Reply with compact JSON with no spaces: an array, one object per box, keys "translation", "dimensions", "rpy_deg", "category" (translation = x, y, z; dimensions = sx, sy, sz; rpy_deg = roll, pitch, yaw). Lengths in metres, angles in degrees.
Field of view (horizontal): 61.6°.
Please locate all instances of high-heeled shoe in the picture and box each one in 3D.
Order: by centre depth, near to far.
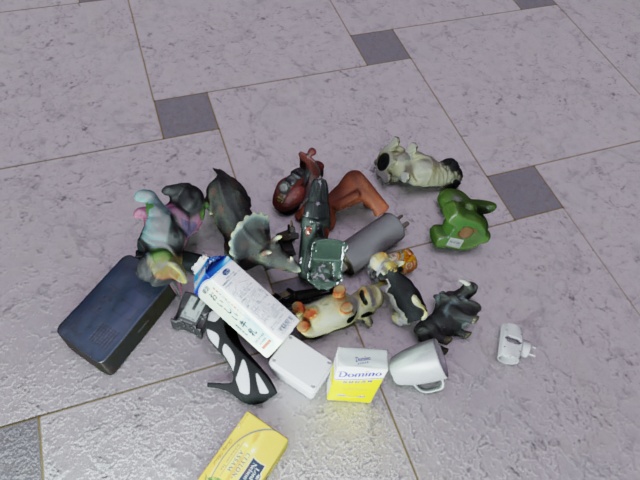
[{"translation":[-0.153,0.204,1.091],"dimensions":[0.145,0.086,0.248],"rpy_deg":[-1,69,7],"category":"high-heeled shoe"}]

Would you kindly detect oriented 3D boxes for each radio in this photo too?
[{"translation":[-0.417,0.148,1.118],"dimensions":[0.131,0.073,0.229],"rpy_deg":[26,57,12],"category":"radio"}]

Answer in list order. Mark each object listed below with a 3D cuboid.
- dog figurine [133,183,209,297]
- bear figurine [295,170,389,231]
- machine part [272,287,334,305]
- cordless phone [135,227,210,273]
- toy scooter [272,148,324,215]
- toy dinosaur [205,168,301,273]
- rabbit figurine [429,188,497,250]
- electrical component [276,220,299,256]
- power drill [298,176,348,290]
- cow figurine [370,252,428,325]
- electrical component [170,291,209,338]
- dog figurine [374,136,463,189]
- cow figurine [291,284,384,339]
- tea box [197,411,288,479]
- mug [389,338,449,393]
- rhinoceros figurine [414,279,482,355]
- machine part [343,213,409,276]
[{"translation":[-0.302,0.002,1.124],"dimensions":[0.191,0.108,0.219],"rpy_deg":[-14,71,-33],"category":"dog figurine"},{"translation":[0.046,-0.073,1.294],"dimensions":[0.196,0.120,0.131],"rpy_deg":[-42,112,0],"category":"bear figurine"},{"translation":[-0.034,0.119,1.170],"dimensions":[0.139,0.084,0.039],"rpy_deg":[-8,90,-18],"category":"machine part"},{"translation":[-0.314,0.006,1.228],"dimensions":[0.184,0.088,0.146],"rpy_deg":[16,55,-8],"category":"cordless phone"},{"translation":[-0.048,-0.152,1.310],"dimensions":[0.075,0.135,0.184],"rpy_deg":[34,62,14],"category":"toy scooter"},{"translation":[-0.193,-0.064,1.206],"dimensions":[0.131,0.192,0.405],"rpy_deg":[-21,63,-21],"category":"toy dinosaur"},{"translation":[0.348,-0.070,1.310],"dimensions":[0.159,0.121,0.170],"rpy_deg":[5,42,-7],"category":"rabbit figurine"},{"translation":[-0.072,0.001,1.234],"dimensions":[0.045,0.102,0.078],"rpy_deg":[-21,84,-11],"category":"electrical component"},{"translation":[-0.002,-0.003,1.136],"dimensions":[0.086,0.231,0.207],"rpy_deg":[2,20,-17],"category":"power drill"},{"translation":[0.168,0.100,1.155],"dimensions":[0.068,0.098,0.167],"rpy_deg":[-30,92,-19],"category":"cow figurine"},{"translation":[-0.261,0.141,1.149],"dimensions":[0.075,0.047,0.119],"rpy_deg":[16,57,5],"category":"electrical component"},{"translation":[0.257,-0.182,1.401],"dimensions":[0.190,0.121,0.173],"rpy_deg":[12,14,-36],"category":"dog figurine"},{"translation":[0.046,0.152,1.142],"dimensions":[0.195,0.127,0.085],"rpy_deg":[-23,60,-3],"category":"cow figurine"},{"translation":[-0.143,0.412,0.972],"dimensions":[0.098,0.068,0.169],"rpy_deg":[28,58,14],"category":"tea box"},{"translation":[0.202,0.262,1.096],"dimensions":[0.107,0.109,0.081],"rpy_deg":[-18,20,18],"category":"mug"},{"translation":[0.287,0.165,1.178],"dimensions":[0.190,0.073,0.112],"rpy_deg":[-38,57,-24],"category":"rhinoceros figurine"},{"translation":[0.114,0.008,1.255],"dimensions":[0.243,0.079,0.079],"rpy_deg":[-33,66,-23],"category":"machine part"}]
